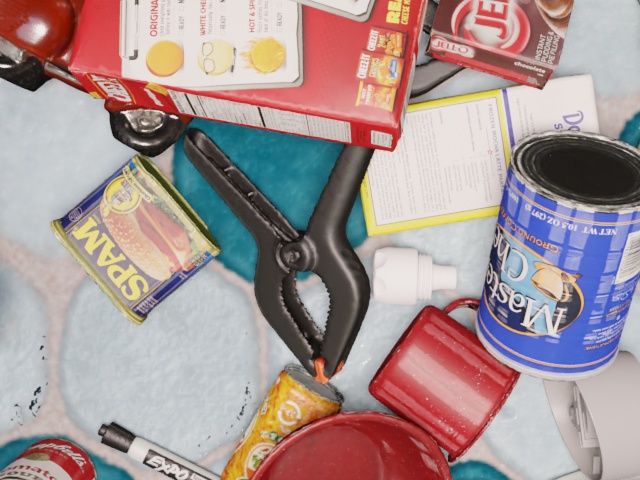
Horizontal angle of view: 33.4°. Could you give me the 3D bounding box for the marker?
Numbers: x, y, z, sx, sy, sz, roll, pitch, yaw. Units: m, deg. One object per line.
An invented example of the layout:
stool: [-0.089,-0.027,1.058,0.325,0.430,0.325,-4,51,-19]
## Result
marker: [-0.118,0.175,0.834,0.121,0.020,0.020,27,96,1]

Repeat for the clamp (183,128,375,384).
clamp: [-0.005,0.001,0.781,0.165,0.036,0.210,-13,99,32]

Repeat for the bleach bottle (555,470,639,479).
bleach bottle: [0.249,0.295,0.804,0.102,0.068,0.251,-18,97,5]

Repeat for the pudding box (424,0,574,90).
pudding box: [0.131,-0.171,0.755,0.090,0.039,0.113,17,68,1]

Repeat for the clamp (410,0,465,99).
clamp: [0.032,-0.155,0.783,0.171,0.039,0.120,-4,100,-3]

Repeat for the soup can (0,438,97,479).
soup can: [-0.213,0.195,0.800,0.068,0.102,0.068,0,95,4]

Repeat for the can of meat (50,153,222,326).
can of meat: [-0.135,-0.002,0.799,0.084,0.057,0.102,-40,93,3]

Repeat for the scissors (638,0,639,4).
scissors: [0.187,-0.232,0.777,0.096,0.016,0.202,-14,95,5]

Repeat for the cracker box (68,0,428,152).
cracker box: [-0.037,-0.158,0.704,0.214,0.072,0.164,11,79,5]

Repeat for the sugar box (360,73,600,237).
sugar box: [0.115,-0.063,0.784,0.176,0.048,0.093,-9,98,1]

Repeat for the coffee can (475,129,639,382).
coffee can: [0.167,0.010,0.727,0.103,0.102,0.140,7,124,2]

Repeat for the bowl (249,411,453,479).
bowl: [0.012,0.186,0.770,0.162,0.055,0.162,-5,108,-16]

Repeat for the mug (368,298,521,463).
mug: [0.096,0.093,0.785,0.081,0.093,0.117,36,70,4]
